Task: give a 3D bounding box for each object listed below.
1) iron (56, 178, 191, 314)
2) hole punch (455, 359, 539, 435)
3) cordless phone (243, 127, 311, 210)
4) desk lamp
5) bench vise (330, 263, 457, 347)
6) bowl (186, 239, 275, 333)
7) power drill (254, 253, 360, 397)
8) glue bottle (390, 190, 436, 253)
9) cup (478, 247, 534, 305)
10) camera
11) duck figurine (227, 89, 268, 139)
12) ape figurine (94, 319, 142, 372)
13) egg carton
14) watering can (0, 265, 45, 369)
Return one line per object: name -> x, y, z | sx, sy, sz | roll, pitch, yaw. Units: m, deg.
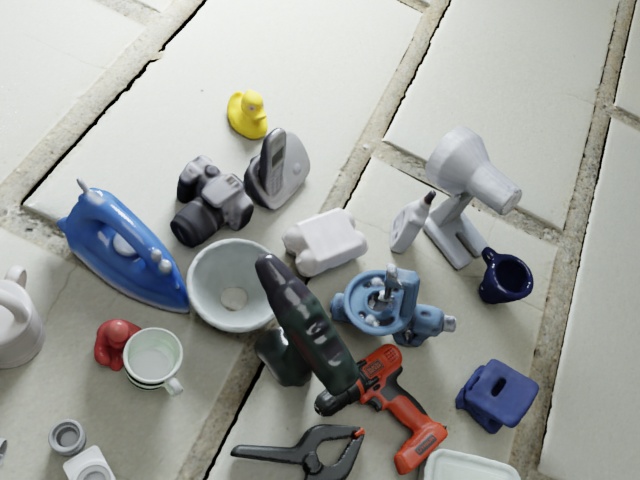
iron -> -0.301, 0.009, 0.922 | 0.258, 0.141, 0.119 | 39, 60, 6
hole punch -> 0.307, 0.269, 0.996 | 0.101, 0.091, 0.109 | 43, 60, 8
cordless phone -> -0.068, -0.155, 1.050 | 0.094, 0.185, 0.148 | 34, 59, 3
desk lamp -> 0.282, -0.084, 1.099 | 0.118, 0.213, 0.203 | -29, 75, -27
bench vise -> 0.139, 0.097, 0.961 | 0.208, 0.219, 0.121 | 0, 63, -16
bowl -> -0.142, 0.086, 0.968 | 0.168, 0.074, 0.167 | 7, 62, -13
power drill -> -0.039, 0.148, 0.889 | 0.076, 0.208, 0.229 | -35, 77, -28
glue bottle -> 0.177, -0.043, 1.071 | 0.037, 0.173, 0.078 | 15, 60, -8
cup -> 0.338, 0.076, 1.103 | 0.092, 0.095, 0.117 | -31, 75, -27
camera -> -0.207, -0.064, 1.011 | 0.143, 0.100, 0.137 | 41, 60, 7
duck figurine -> -0.141, -0.265, 1.142 | 0.078, 0.086, 0.104 | -28, 74, -26
ape figurine -> -0.310, 0.150, 0.876 | 0.078, 0.092, 0.076 | -17, 69, -23
egg carton -> 0.010, 0.004, 1.058 | 0.151, 0.069, 0.107 | -23, 72, -25
watering can -> -0.451, 0.114, 0.794 | 0.101, 0.194, 0.173 | -6, 65, -19
